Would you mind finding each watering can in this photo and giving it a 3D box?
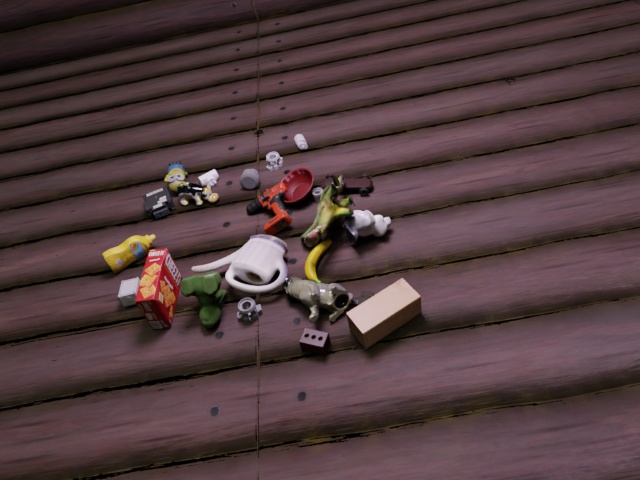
[{"bbox_3d":[-0.254,0.072,1.762,0.348,0.101,0.229,12,49,24],"label":"watering can"}]

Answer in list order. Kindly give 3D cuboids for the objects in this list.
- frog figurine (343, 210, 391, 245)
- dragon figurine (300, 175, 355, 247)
[{"bbox_3d":[0.164,-0.057,1.771,0.160,0.134,0.125,-27,63,-12],"label":"frog figurine"},{"bbox_3d":[0.005,-0.091,1.807,0.240,0.121,0.417,-45,11,17],"label":"dragon figurine"}]
